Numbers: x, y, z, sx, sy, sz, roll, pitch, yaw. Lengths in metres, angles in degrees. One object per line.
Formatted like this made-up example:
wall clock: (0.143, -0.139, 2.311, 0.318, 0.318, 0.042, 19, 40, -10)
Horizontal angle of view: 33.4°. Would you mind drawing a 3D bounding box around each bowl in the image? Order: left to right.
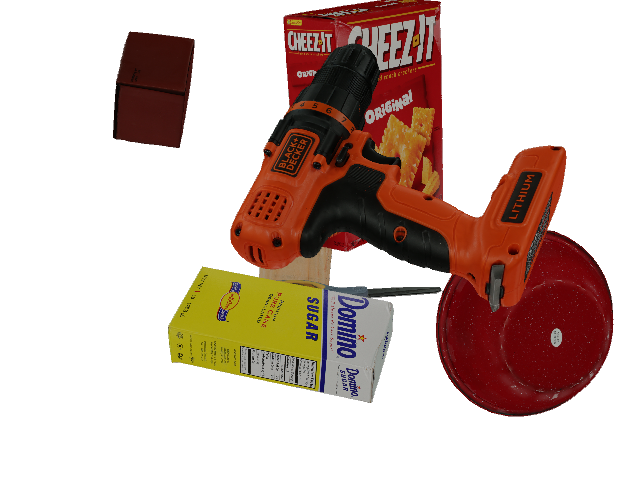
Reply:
bowl: (0.179, 0.073, 0.873, 0.162, 0.162, 0.055, 0, 8, -14)

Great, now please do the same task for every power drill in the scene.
power drill: (0.056, -0.043, 0.685, 0.188, 0.184, 0.057, 15, -30, 18)

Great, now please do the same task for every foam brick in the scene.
foam brick: (-0.127, -0.117, 0.817, 0.053, 0.051, 0.078, 7, 40, -5)

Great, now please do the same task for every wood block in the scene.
wood block: (-0.029, -0.007, 1.381, 0.090, 0.206, 0.090, 6, 24, 2)

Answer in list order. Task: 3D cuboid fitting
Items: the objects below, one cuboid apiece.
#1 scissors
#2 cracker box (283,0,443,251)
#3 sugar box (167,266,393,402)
scissors: (0.034, 0.067, 1.183, 0.202, 0.016, 0.096, 3, 22, 4)
cracker box: (0.048, -0.114, 1.017, 0.072, 0.214, 0.163, 12, 23, 39)
sugar box: (-0.031, 0.077, 0.907, 0.176, 0.048, 0.093, 8, 36, 11)
